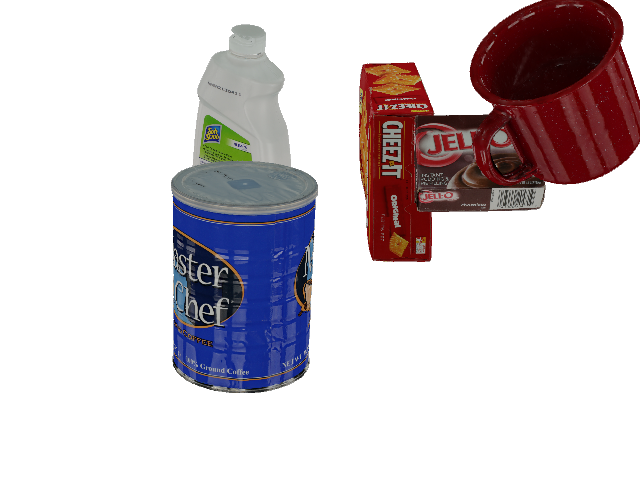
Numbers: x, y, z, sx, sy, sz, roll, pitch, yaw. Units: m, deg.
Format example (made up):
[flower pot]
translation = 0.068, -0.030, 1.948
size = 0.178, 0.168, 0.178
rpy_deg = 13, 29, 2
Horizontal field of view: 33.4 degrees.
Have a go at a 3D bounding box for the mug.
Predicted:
[mug]
translation = 0.141, -0.080, 0.652
size = 0.093, 0.117, 0.081
rpy_deg = 34, -15, 48

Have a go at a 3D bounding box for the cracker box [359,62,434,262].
[cracker box]
translation = 0.081, -0.092, 1.177
size = 0.072, 0.164, 0.213
rpy_deg = -1, 23, 1

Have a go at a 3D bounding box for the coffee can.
[coffee can]
translation = -0.056, 0.024, 0.768
size = 0.103, 0.140, 0.103
rpy_deg = 2, 21, -1

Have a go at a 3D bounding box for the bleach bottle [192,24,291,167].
[bleach bottle]
translation = -0.065, -0.066, 0.953
size = 0.103, 0.251, 0.068
rpy_deg = 19, 33, 19

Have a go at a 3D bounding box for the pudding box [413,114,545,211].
[pudding box]
translation = 0.141, -0.070, 0.959
size = 0.113, 0.090, 0.039
rpy_deg = 1, -37, 2
